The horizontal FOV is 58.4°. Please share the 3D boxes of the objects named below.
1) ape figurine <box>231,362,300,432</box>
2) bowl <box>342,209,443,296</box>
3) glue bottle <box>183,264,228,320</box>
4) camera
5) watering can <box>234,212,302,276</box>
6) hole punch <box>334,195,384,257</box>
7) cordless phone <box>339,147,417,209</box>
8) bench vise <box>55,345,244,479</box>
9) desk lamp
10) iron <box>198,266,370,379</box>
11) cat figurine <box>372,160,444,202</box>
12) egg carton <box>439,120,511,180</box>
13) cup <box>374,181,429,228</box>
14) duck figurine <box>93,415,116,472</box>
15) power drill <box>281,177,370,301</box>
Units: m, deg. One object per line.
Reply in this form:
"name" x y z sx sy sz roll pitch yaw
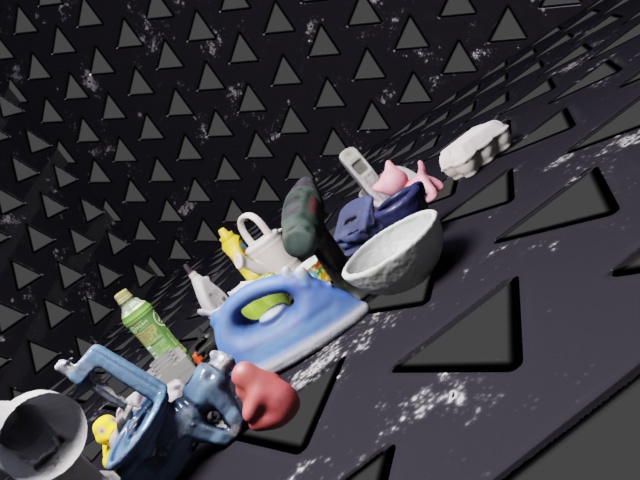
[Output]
"ape figurine" -0.074 0.188 0.708 0.076 0.092 0.078 -25 15 46
"bowl" 0.119 0.031 0.846 0.167 0.075 0.167 -34 10 7
"glue bottle" -0.302 0.132 1.504 0.037 0.173 0.078 -29 12 35
"camera" -0.251 0.269 0.900 0.143 0.101 0.136 -35 10 2
"watering can" -0.141 0.019 1.432 0.100 0.194 0.173 -30 11 28
"hole punch" 0.080 -0.031 1.222 0.108 0.091 0.101 -26 14 45
"cordless phone" 0.138 -0.154 1.331 0.148 0.185 0.094 -42 12 -30
"bench vise" -0.221 0.204 0.753 0.208 0.220 0.121 -42 12 -34
"desk lamp" -0.403 0.320 0.842 0.202 0.213 0.118 -25 15 47
"iron" -0.065 0.112 0.889 0.258 0.141 0.119 -32 11 19
"cat figurine" 0.183 -0.125 1.238 0.127 0.118 0.067 -28 13 37
"egg carton" 0.326 -0.191 1.207 0.150 0.069 0.107 -38 10 -13
"cup" 0.160 -0.040 0.983 0.118 0.095 0.091 -42 12 -34
"duck figurine" -0.347 0.334 0.964 0.104 0.086 0.078 -24 15 48
"power drill" 0.009 0.003 0.955 0.075 0.208 0.230 -33 10 16
